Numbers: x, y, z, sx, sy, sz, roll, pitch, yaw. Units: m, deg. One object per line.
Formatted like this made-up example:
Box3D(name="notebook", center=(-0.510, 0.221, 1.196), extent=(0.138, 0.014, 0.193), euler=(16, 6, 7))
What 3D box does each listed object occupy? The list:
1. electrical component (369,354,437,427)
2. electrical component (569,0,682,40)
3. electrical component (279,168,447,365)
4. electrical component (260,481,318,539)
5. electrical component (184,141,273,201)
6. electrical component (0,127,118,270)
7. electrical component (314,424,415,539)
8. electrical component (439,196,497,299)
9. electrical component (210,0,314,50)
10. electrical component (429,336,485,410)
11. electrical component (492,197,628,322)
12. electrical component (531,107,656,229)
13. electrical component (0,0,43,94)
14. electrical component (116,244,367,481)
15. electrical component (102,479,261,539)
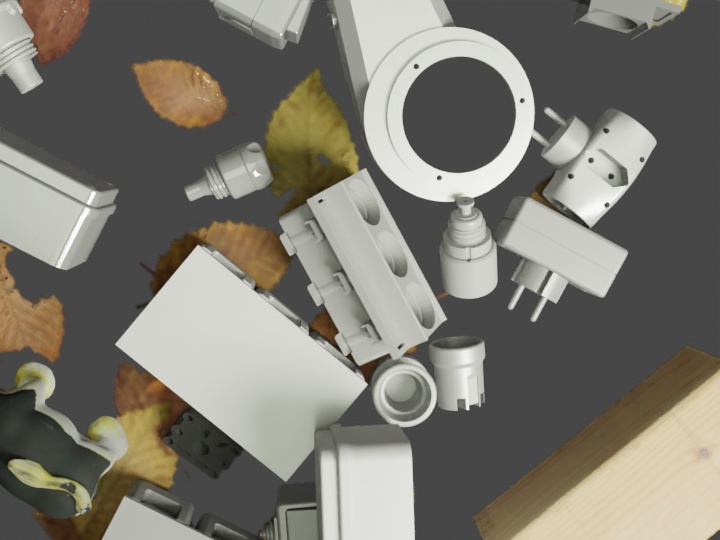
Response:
Box3D(name="electrical component", center=(0.030, 0.085, 0.769), extent=(0.045, 0.055, 0.045), euler=(0, 94, -3))
Box3D(name="electrical component", center=(0.186, -0.203, 0.763), extent=(0.081, 0.042, 0.063), euler=(15, 92, -4))
Box3D(name="electrical component", center=(0.000, 0.000, 0.753), extent=(0.063, 0.079, 0.121), euler=(-26, 95, 28))
Box3D(name="electrical component", center=(-0.024, 0.188, 0.771), extent=(0.096, 0.061, 0.061), euler=(-5, 94, -2))
Box3D(name="electrical component", center=(-0.095, -0.066, 0.762), extent=(0.061, 0.035, 0.035), euler=(-23, 95, 1))
Box3D(name="electrical component", center=(-0.230, -0.053, 0.735), extent=(0.113, 0.078, 0.057), euler=(27, 95, -4))
Box3D(name="electrical component", center=(0.002, 0.161, 0.699), extent=(0.057, 0.078, 0.113), euler=(-2, 93, -5))
Box3D(name="electrical component", center=(0.076, -0.016, 0.758), extent=(0.040, 0.040, 0.078), euler=(-9, 126, -2))
Box3D(name="electrical component", center=(-0.053, -0.206, 0.740), extent=(0.061, 0.061, 0.096), euler=(28, 92, -5))
Box3D(name="electrical component", center=(0.071, 0.074, 0.779), extent=(0.040, 0.040, 0.046), euler=(-6, 100, -2))
Box3D(name="electrical component", center=(0.133, -0.001, 0.772), extent=(0.083, 0.047, 0.075), euler=(28, 92, -4))
Box3D(name="electrical component", center=(0.157, -0.084, 0.769), extent=(0.079, 0.043, 0.077), euler=(38, 91, -5))
Box3D(name="electrical component", center=(-0.245, -0.153, 0.745), extent=(0.048, 0.048, 0.062), euler=(-32, 102, 0))
Box3D(name="electrical component", center=(-0.081, 0.062, 0.758), extent=(0.150, 0.061, 0.089), euler=(40, 91, -5))
Box3D(name="electrical component", center=(-0.158, 0.258, 0.769), extent=(0.105, 0.060, 0.186), euler=(27, 92, -4))
